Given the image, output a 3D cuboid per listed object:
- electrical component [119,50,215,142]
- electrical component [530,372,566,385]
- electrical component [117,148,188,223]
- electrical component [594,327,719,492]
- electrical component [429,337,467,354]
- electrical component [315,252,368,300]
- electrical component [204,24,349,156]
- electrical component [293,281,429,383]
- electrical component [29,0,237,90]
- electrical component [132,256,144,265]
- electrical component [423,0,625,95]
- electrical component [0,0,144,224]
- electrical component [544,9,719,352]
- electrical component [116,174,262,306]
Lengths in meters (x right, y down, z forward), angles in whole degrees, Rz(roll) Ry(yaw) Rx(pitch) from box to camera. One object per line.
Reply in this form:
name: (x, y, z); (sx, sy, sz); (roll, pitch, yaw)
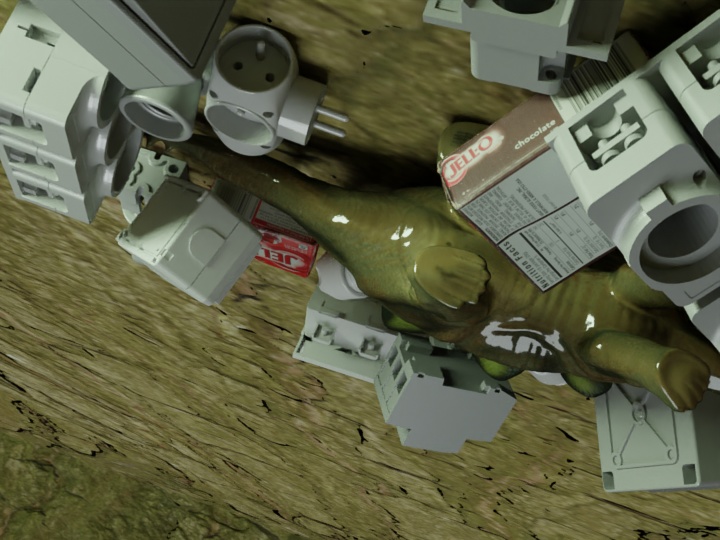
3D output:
electrical component: (-0.108, -0.109, 0.622); (0.045, 0.055, 0.045); (17, 159, 7)
electrical component: (0.154, 0.070, 0.845); (0.043, 0.043, 0.062); (3, 155, 37)
electrical component: (-0.156, -0.057, 0.807); (0.066, 0.048, 0.055); (18, 151, 5)
electrical component: (0.219, 0.101, 0.759); (0.056, 0.108, 0.109); (2, 166, -23)
electrical component: (0.089, 0.051, 0.818); (0.064, 0.042, 0.081); (4, 126, -18)
electrical component: (0.000, 0.000, 0.810); (0.062, 0.043, 0.043); (-6, 147, 46)
electrical component: (-0.044, -0.095, 0.615); (0.079, 0.044, 0.077); (20, 159, 1)
electrical component: (0.015, 0.052, 0.893); (0.121, 0.078, 0.063); (17, 137, 8)
electrical component: (-0.107, -0.136, 0.545); (0.061, 0.061, 0.096); (3, 153, 38)
electrical component: (-0.145, -0.016, 0.899); (0.081, 0.043, 0.043); (15, 159, 12)
electrical component: (0.073, -0.112, 0.473); (0.081, 0.042, 0.063); (16, 162, 13)
electrical component: (-0.174, -0.100, 0.655); (0.062, 0.089, 0.150); (20, 159, -1)
electrical component: (0.185, -0.023, 0.492); (0.105, 0.060, 0.186); (-36, 130, 21)
electrical component: (-0.118, -0.021, 0.741); (0.061, 0.061, 0.096); (41, 170, -31)
